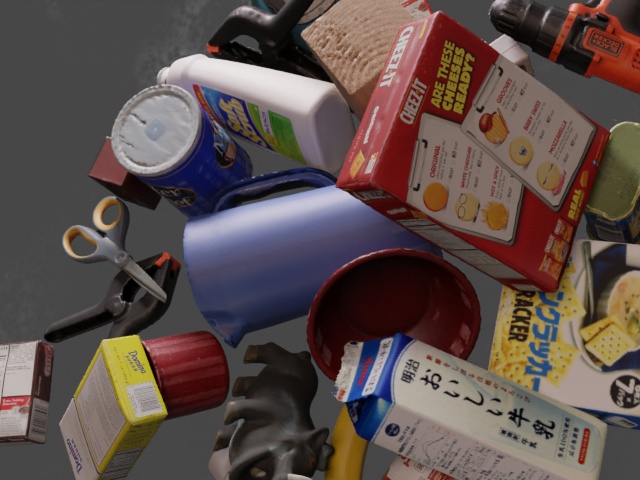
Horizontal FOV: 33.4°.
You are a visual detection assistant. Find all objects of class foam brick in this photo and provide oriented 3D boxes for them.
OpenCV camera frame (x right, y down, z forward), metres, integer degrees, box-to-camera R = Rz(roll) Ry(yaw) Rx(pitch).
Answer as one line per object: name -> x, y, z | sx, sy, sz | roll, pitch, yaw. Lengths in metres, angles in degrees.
foam brick -> -0.214, -0.075, 1.209 | 0.053, 0.078, 0.051 | 17, 78, 27

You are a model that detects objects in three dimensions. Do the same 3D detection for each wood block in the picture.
wood block -> 0.072, -0.153, 1.055 | 0.090, 0.206, 0.091 | -39, 62, 3

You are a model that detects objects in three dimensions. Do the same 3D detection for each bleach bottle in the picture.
bleach bottle -> -0.082, -0.148, 1.185 | 0.251, 0.102, 0.068 | 19, 55, 35

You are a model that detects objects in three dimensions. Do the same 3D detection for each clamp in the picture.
clamp -> -0.227, 0.079, 1.178 | 0.120, 0.039, 0.171 | 30, 76, 28
clamp -> -0.046, -0.222, 1.174 | 0.210, 0.164, 0.036 | 17, 50, 34

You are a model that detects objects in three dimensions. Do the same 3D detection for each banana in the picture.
banana -> 0.045, 0.192, 1.031 | 0.070, 0.037, 0.198 | 23, 80, 28

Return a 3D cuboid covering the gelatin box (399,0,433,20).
gelatin box -> 0.092, -0.226, 1.160 | 0.073, 0.030, 0.089 | -26, 85, 10

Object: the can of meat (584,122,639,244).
can of meat -> 0.287, -0.050, 1.003 | 0.058, 0.084, 0.102 | 23, 80, 27

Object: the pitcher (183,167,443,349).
pitcher -> -0.007, 0.001, 1.077 | 0.243, 0.145, 0.149 | -16, 99, 11

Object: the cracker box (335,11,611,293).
cracker box -> 0.137, -0.071, 0.931 | 0.072, 0.213, 0.164 | -5, 60, 61

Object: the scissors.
scissors -> -0.213, 0.005, 1.189 | 0.202, 0.016, 0.096 | 16, 69, 39

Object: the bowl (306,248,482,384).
bowl -> 0.066, 0.068, 0.999 | 0.162, 0.162, 0.055 | -29, 26, 9

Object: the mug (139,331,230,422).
mug -> -0.151, 0.136, 1.093 | 0.117, 0.081, 0.093 | 18, 112, 55

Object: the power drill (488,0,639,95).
power drill -> 0.285, -0.256, 1.076 | 0.184, 0.057, 0.187 | 26, 82, 6

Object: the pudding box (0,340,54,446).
pudding box -> -0.348, 0.172, 1.190 | 0.090, 0.039, 0.113 | -7, 67, 19

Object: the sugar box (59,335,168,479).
sugar box -> -0.211, 0.181, 1.073 | 0.176, 0.048, 0.093 | -56, 50, 47

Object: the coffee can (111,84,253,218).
coffee can -> -0.146, -0.091, 1.152 | 0.103, 0.140, 0.103 | -7, 68, 18

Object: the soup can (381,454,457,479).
soup can -> 0.086, 0.236, 0.981 | 0.069, 0.068, 0.102 | 33, 84, 28
